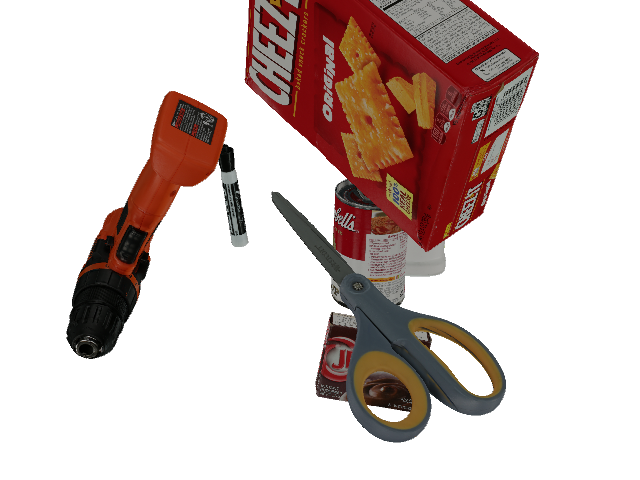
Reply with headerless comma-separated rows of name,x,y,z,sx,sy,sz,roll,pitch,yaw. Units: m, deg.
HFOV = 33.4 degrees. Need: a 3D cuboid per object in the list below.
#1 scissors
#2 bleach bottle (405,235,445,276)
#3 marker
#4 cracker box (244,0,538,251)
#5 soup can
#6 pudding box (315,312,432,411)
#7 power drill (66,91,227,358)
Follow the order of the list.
scissors,0.014,0.044,0.621,0.202,0.016,0.096,35,53,25
bleach bottle,0.109,-0.094,1.141,0.068,0.251,0.102,1,26,-8
marker,-0.097,-0.049,1.173,0.020,0.121,0.020,-6,29,3
cracker box,0.037,-0.119,0.757,0.072,0.214,0.164,-33,-26,-27
soup can,0.044,0.003,0.932,0.068,0.102,0.068,2,26,-1
pudding box,0.057,0.132,1.162,0.113,0.090,0.039,9,23,-3
power drill,-0.145,-0.015,0.865,0.057,0.188,0.184,26,31,-16
